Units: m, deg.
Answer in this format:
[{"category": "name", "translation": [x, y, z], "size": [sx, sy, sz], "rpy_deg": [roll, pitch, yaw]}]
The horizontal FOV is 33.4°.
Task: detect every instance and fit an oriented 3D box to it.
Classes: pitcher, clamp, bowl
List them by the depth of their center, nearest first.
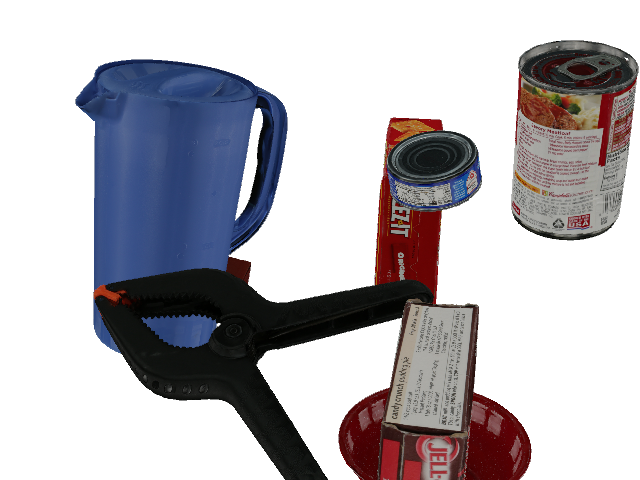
[{"category": "clamp", "translation": [-0.042, 0.060, 0.666], "size": [0.210, 0.164, 0.036], "rpy_deg": [22, -35, 22]}, {"category": "bowl", "translation": [0.095, 0.189, 0.909], "size": [0.162, 0.055, 0.162], "rpy_deg": [0, 28, 0]}, {"category": "pitcher", "translation": [-0.122, -0.026, 0.913], "size": [0.149, 0.243, 0.145], "rpy_deg": [12, 22, 8]}]

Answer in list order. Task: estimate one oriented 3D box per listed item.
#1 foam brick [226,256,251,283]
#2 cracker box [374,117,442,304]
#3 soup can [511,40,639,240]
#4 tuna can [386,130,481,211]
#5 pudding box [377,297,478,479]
[{"category": "foam brick", "translation": [-0.118, 0.046, 1.116], "size": [0.078, 0.051, 0.053], "rpy_deg": [16, 31, 4]}, {"category": "cracker box", "translation": [0.102, -0.032, 1.212], "size": [0.072, 0.164, 0.213], "rpy_deg": [3, 23, 6]}, {"category": "soup can", "translation": [0.151, -0.060, 0.642], "size": [0.068, 0.102, 0.068], "rpy_deg": [-2, 34, 1]}, {"category": "tuna can", "translation": [0.104, -0.065, 0.979], "size": [0.086, 0.034, 0.086], "rpy_deg": [-9, 37, 6]}, {"category": "pudding box", "translation": [0.047, 0.090, 0.471], "size": [0.039, 0.090, 0.113], "rpy_deg": [7, 25, 6]}]
